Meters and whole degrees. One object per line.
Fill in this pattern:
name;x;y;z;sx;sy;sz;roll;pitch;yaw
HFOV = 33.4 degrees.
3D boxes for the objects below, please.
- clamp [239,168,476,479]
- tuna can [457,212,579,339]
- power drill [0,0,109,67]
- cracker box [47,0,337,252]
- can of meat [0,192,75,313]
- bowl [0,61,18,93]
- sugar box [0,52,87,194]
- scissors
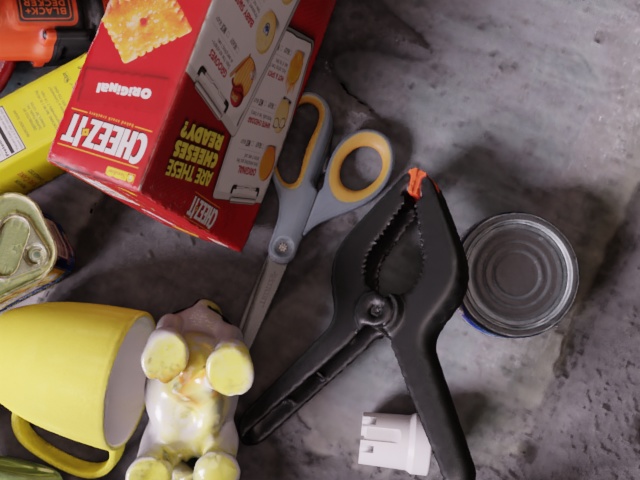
clamp;0.033;0.055;0.695;0.165;0.036;0.210;1;71;27
tuna can;0.129;0.024;0.718;0.086;0.034;0.086;0;85;-2
power drill;-0.170;-0.205;0.699;0.184;0.057;0.187;-7;77;-29
cracker box;-0.066;-0.116;0.654;0.072;0.164;0.213;18;83;20
can of meat;-0.211;0.017;0.679;0.102;0.084;0.057;-27;86;-4
bowl;-0.278;-0.134;0.687;0.161;0.055;0.162;8;70;-25
sugar box;-0.206;-0.051;0.681;0.176;0.093;0.048;-33;86;-4
scissors;-0.005;0.001;0.723;0.096;0.016;0.202;7;85;-1
